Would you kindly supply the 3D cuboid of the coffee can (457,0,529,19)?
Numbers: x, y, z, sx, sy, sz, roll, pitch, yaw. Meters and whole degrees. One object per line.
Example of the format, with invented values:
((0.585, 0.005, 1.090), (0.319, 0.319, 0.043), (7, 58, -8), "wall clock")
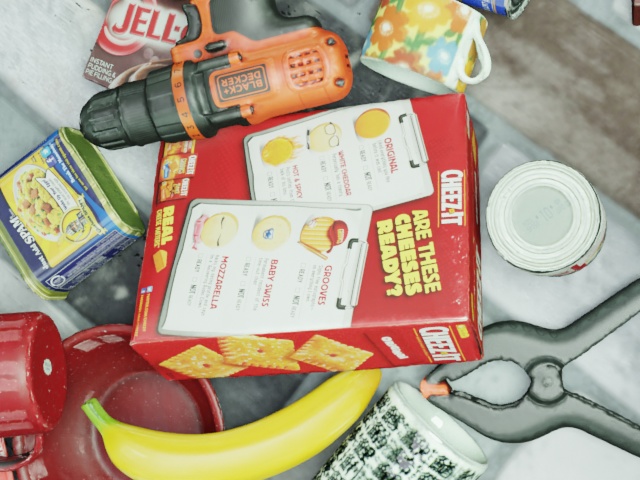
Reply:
((0.076, -0.212, 0.691), (0.140, 0.102, 0.103), (21, 93, 16), "coffee can")

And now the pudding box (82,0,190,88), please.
((-0.105, -0.138, 0.773), (0.113, 0.039, 0.090), (23, 93, 16), "pudding box")

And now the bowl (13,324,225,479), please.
((-0.134, 0.140, 0.758), (0.162, 0.055, 0.162), (-1, 86, 16), "bowl")

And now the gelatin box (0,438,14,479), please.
((-0.248, 0.179, 0.779), (0.089, 0.030, 0.073), (-28, 77, 53), "gelatin box")

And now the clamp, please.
((0.153, 0.099, 0.686), (0.171, 0.039, 0.120), (-15, 79, 13), "clamp")

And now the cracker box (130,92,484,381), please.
((-0.005, 0.001, 0.694), (0.214, 0.072, 0.164), (-5, 60, 16), "cracker box")

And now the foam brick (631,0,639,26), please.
((0.235, -0.167, 0.668), (0.078, 0.053, 0.051), (0, 87, 16), "foam brick")

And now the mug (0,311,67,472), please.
((-0.217, 0.102, 0.710), (0.081, 0.093, 0.117), (-5, 106, 4), "mug")

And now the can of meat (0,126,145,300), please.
((-0.189, -0.021, 0.783), (0.084, 0.057, 0.102), (-36, 79, 9), "can of meat")

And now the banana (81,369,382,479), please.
((-0.052, 0.125, 0.692), (0.197, 0.037, 0.069), (-7, 90, -8), "banana")

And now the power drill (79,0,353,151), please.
((-0.084, -0.159, 0.689), (0.184, 0.057, 0.187), (-12, 94, 9), "power drill")

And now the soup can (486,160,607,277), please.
((0.142, -0.011, 0.661), (0.069, 0.102, 0.068), (-1, 87, 17), "soup can")
